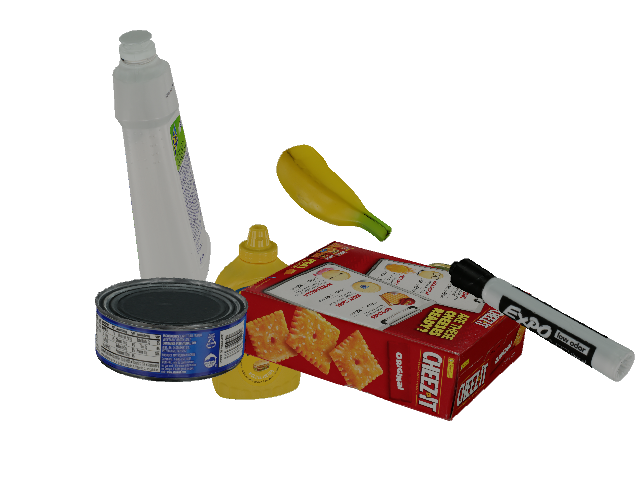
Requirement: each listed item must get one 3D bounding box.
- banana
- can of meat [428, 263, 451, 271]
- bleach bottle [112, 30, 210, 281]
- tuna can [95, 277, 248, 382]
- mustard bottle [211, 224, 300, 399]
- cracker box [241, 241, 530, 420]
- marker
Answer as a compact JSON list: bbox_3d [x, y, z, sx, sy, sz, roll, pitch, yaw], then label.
[{"bbox_3d":[-0.004,-0.043,0.822,0.069,0.037,0.198,42,5,-21],"label":"banana"},{"bbox_3d":[0.147,0.088,1.293,0.057,0.084,0.102,11,25,7],"label":"can of meat"},{"bbox_3d":[-0.150,-0.075,0.983,0.068,0.251,0.102,-4,35,0],"label":"bleach bottle"},{"bbox_3d":[-0.085,0.050,0.605,0.086,0.034,0.086,4,15,-1],"label":"tuna can"},{"bbox_3d":[-0.068,0.075,1.145,0.096,0.192,0.058,-3,22,-13],"label":"mustard bottle"},{"bbox_3d":[0.058,0.075,0.965,0.214,0.072,0.163,15,23,28],"label":"cracker box"},{"bbox_3d":[0.121,0.042,0.602,0.121,0.020,0.020,32,21,37],"label":"marker"}]
